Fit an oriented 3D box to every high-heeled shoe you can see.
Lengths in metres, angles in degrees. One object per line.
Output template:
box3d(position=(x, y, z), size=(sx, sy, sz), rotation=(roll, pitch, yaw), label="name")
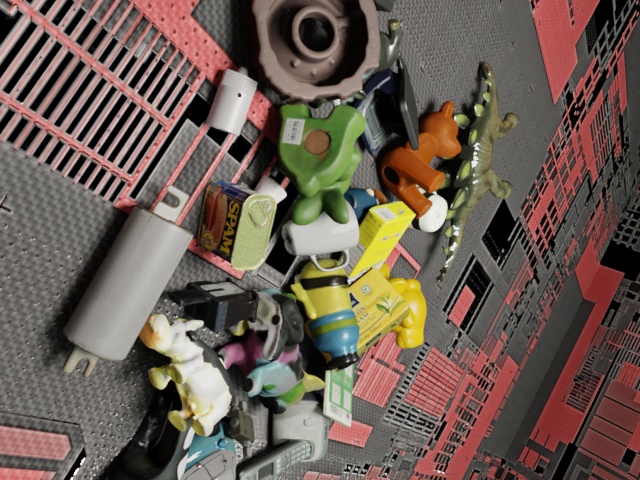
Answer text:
box3d(position=(-0.228, 0.257, 0.727), size=(0.249, 0.086, 0.145), rotation=(-41, 133, -35), label="high-heeled shoe")

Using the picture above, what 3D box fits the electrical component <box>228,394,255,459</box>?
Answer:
box3d(position=(-0.127, 0.300, 0.863), size=(0.021, 0.094, 0.063), rotation=(-18, 145, 7), label="electrical component")

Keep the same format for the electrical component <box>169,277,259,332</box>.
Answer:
box3d(position=(-0.149, 0.089, 0.733), size=(0.119, 0.075, 0.047), rotation=(-9, 115, -51), label="electrical component")

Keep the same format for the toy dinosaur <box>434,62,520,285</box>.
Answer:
box3d(position=(0.315, -0.136, 1.142), size=(0.198, 0.105, 0.470), rotation=(-6, 104, -40), label="toy dinosaur")

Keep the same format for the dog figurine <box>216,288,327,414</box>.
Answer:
box3d(position=(-0.060, 0.186, 0.869), size=(0.219, 0.109, 0.191), rotation=(35, 79, -56), label="dog figurine")

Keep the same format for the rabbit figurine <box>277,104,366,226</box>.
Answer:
box3d(position=(0.013, -0.099, 0.778), size=(0.170, 0.121, 0.159), rotation=(44, 46, -72), label="rabbit figurine")

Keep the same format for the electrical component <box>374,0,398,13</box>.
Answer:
box3d(position=(0.077, -0.392, 0.758), size=(0.134, 0.058, 0.114), rotation=(11, 102, -52), label="electrical component")

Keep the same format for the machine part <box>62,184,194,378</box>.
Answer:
box3d(position=(-0.220, 0.049, 0.626), size=(0.079, 0.079, 0.243), rotation=(36, 80, -52), label="machine part")

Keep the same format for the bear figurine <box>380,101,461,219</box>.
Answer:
box3d(position=(0.206, -0.153, 0.985), size=(0.196, 0.132, 0.120), rotation=(-37, 159, -26), label="bear figurine")

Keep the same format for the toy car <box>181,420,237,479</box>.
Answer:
box3d(position=(-0.183, 0.354, 0.811), size=(0.161, 0.103, 0.109), rotation=(-17, 121, -46), label="toy car")

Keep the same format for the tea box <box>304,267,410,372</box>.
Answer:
box3d(position=(0.065, 0.141, 0.947), size=(0.169, 0.098, 0.068), rotation=(-40, 158, -7), label="tea box")

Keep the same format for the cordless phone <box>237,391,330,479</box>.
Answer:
box3d(position=(-0.074, 0.355, 0.959), size=(0.184, 0.089, 0.146), rotation=(-19, 123, -38), label="cordless phone")

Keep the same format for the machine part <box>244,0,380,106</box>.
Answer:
box3d(position=(-0.010, -0.256, 0.672), size=(0.179, 0.056, 0.179), rotation=(-2, 97, -21), label="machine part")

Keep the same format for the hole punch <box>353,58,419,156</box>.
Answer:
box3d(position=(0.113, -0.213, 0.887), size=(0.142, 0.092, 0.116), rotation=(58, 33, -44), label="hole punch")

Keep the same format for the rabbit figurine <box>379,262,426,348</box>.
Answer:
box3d(position=(0.124, 0.134, 1.049), size=(0.173, 0.122, 0.162), rotation=(0, 117, -29), label="rabbit figurine")

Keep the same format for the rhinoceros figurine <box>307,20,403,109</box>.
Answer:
box3d(position=(0.045, -0.259, 0.786), size=(0.190, 0.073, 0.112), rotation=(-41, 146, -31), label="rhinoceros figurine")

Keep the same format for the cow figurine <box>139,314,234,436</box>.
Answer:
box3d(position=(-0.166, 0.157, 0.694), size=(0.098, 0.068, 0.167), rotation=(-38, 114, -51), label="cow figurine")

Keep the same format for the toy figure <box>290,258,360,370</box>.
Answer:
box3d(position=(0.019, 0.117, 0.878), size=(0.089, 0.180, 0.082), rotation=(-23, 161, 7), label="toy figure")

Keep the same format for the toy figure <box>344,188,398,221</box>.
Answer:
box3d(position=(0.086, -0.061, 0.942), size=(0.154, 0.064, 0.058), rotation=(1, 71, -54), label="toy figure")

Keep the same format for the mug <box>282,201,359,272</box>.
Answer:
box3d(position=(-0.002, -0.003, 0.844), size=(0.107, 0.081, 0.109), rotation=(-15, 102, -20), label="mug")
